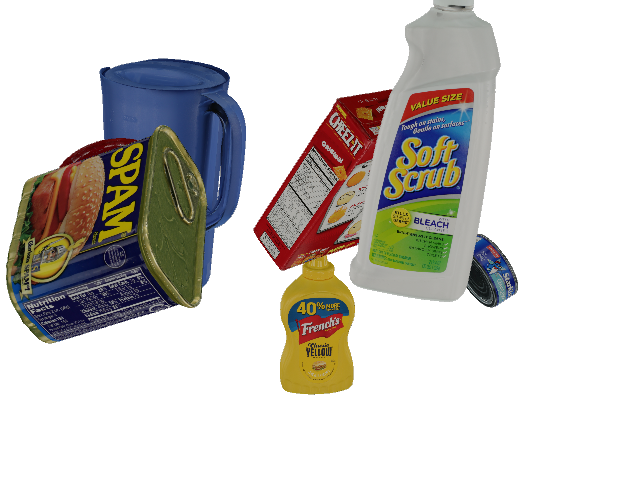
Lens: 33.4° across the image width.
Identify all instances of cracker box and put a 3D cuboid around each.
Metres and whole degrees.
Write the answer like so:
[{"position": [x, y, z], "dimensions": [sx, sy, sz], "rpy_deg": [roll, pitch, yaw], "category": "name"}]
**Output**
[{"position": [0.039, -0.073, 1.190], "dimensions": [0.163, 0.072, 0.214], "rpy_deg": [-18, -28, -45], "category": "cracker box"}]

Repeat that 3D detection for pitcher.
[{"position": [-0.159, -0.063, 1.132], "dimensions": [0.145, 0.243, 0.149], "rpy_deg": [0, 23, -10], "category": "pitcher"}]

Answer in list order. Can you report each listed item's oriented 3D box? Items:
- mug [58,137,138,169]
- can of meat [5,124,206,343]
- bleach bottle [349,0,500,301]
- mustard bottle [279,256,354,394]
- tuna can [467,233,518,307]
[{"position": [-0.176, -0.035, 0.917], "dimensions": [0.093, 0.081, 0.117], "rpy_deg": [-20, 48, -13], "category": "mug"}, {"position": [-0.110, -0.002, 0.553], "dimensions": [0.084, 0.102, 0.057], "rpy_deg": [-17, -47, 15], "category": "can of meat"}, {"position": [0.085, -0.080, 0.854], "dimensions": [0.103, 0.251, 0.068], "rpy_deg": [10, 22, 13], "category": "bleach bottle"}, {"position": [-0.004, 0.102, 1.377], "dimensions": [0.096, 0.192, 0.058], "rpy_deg": [-1, 19, -6], "category": "mustard bottle"}, {"position": [0.195, 0.037, 1.274], "dimensions": [0.033, 0.086, 0.086], "rpy_deg": [-32, 8, -14], "category": "tuna can"}]
